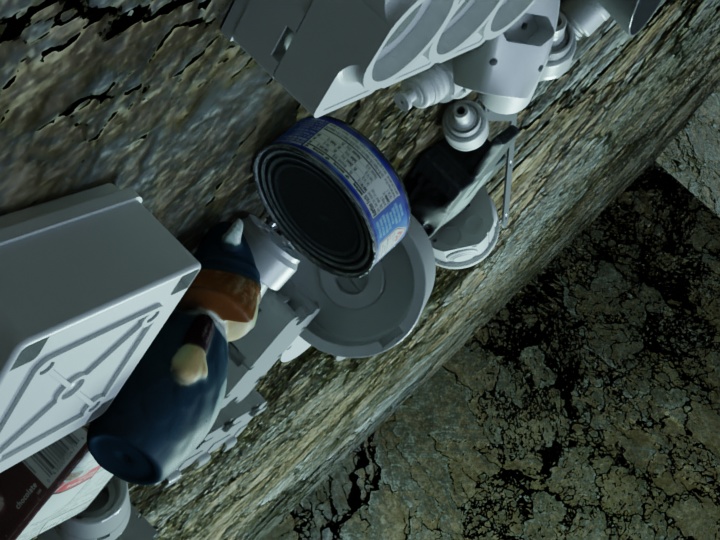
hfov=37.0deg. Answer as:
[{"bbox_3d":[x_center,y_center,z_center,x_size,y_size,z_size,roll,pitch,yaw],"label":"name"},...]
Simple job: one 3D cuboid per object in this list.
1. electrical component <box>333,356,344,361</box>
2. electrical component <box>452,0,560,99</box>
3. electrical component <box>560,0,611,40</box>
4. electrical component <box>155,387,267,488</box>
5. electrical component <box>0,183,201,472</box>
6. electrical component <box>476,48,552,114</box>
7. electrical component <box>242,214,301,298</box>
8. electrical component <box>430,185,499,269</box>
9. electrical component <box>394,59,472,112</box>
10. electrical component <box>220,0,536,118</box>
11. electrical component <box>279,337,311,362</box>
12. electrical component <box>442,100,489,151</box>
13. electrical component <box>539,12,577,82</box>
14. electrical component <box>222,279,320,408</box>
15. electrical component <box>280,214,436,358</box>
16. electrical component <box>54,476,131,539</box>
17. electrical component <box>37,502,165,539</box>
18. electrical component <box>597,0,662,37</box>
[{"bbox_3d":[-0.002,0.018,0.910,0.108,0.060,0.108,-44,169,-10],"label":"electrical component"},{"bbox_3d":[0.066,-0.138,0.593,0.079,0.043,0.077,1,110,-29],"label":"electrical component"},{"bbox_3d":[0.167,-0.194,0.838,0.061,0.035,0.035,-45,170,12],"label":"electrical component"},{"bbox_3d":[-0.121,0.101,0.756,0.078,0.063,0.121,-50,169,21],"label":"electrical component"},{"bbox_3d":[-0.135,0.029,0.437,0.108,0.056,0.109,-52,168,31],"label":"electrical component"},{"bbox_3d":[0.109,-0.147,0.764,0.043,0.043,0.081,-43,170,-13],"label":"electrical component"},{"bbox_3d":[-0.068,0.001,0.631,0.055,0.045,0.045,-47,170,6],"label":"electrical component"},{"bbox_3d":[0.085,-0.045,0.970,0.080,0.080,0.051,-45,165,-4],"label":"electrical component"},{"bbox_3d":[0.051,-0.120,0.645,0.078,0.040,0.040,-40,168,-27],"label":"electrical component"},{"bbox_3d":[0.026,-0.128,0.453,0.150,0.062,0.089,-34,164,-49],"label":"electrical component"},{"bbox_3d":[-0.014,0.021,0.829,0.138,0.073,0.052,-47,164,10],"label":"electrical component"},{"bbox_3d":[0.078,-0.111,0.806,0.035,0.035,0.061,-46,168,2],"label":"electrical component"},{"bbox_3d":[0.140,-0.170,0.799,0.043,0.043,0.062,-44,168,-11],"label":"electrical component"},{"bbox_3d":[-0.080,0.040,0.701,0.089,0.056,0.050,-49,169,19],"label":"electrical component"},{"bbox_3d":[0.000,0.000,0.736,0.108,0.108,0.060,-50,175,21],"label":"electrical component"},{"bbox_3d":[-0.188,0.160,0.749,0.055,0.055,0.047,-40,165,-30],"label":"electrical component"},{"bbox_3d":[-0.195,0.213,0.821,0.055,0.089,0.050,-50,169,20],"label":"electrical component"},{"bbox_3d":[0.207,-0.228,0.779,0.099,0.064,0.099,-44,170,-10],"label":"electrical component"}]
